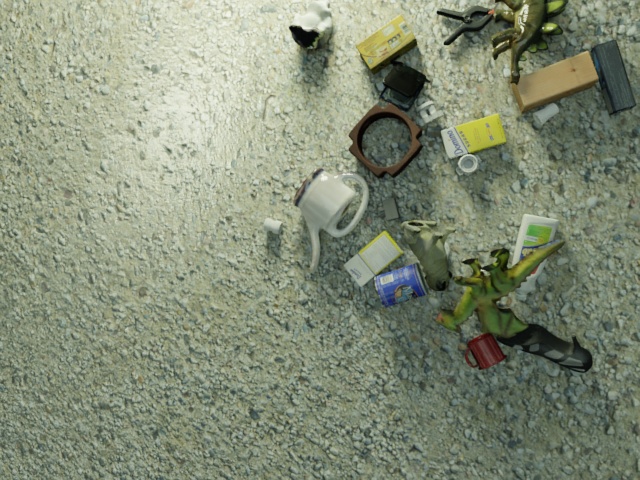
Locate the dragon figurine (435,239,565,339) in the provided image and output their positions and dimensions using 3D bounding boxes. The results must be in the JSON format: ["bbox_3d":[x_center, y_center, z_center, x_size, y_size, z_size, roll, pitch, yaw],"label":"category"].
[{"bbox_3d":[0.527,0.162,1.489,0.409,0.123,0.241,-17,100,13],"label":"dragon figurine"}]

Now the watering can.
[{"bbox_3d":[0.005,-0.083,1.657,0.226,0.104,0.345,38,99,13],"label":"watering can"}]

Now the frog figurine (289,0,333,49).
[{"bbox_3d":[-0.022,-0.709,1.691,0.137,0.120,0.163,3,55,23],"label":"frog figurine"}]
